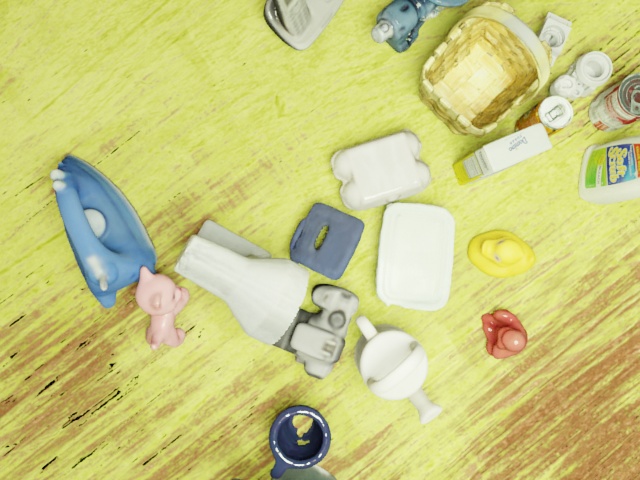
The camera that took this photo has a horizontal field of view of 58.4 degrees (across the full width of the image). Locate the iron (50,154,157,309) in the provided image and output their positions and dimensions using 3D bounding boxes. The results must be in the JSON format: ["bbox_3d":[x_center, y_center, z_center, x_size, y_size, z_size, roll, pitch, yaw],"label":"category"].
[{"bbox_3d":[-0.352,-0.028,0.867,0.118,0.141,0.258,-28,88,-2],"label":"iron"}]

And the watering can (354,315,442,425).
[{"bbox_3d":[0.113,0.186,0.837,0.173,0.194,0.101,31,87,1],"label":"watering can"}]

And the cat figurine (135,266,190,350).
[{"bbox_3d":[-0.245,0.105,0.874,0.067,0.117,0.128,3,87,0],"label":"cat figurine"}]

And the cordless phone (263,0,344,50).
[{"bbox_3d":[-0.024,-0.389,0.871,0.094,0.185,0.148,34,87,1],"label":"cordless phone"}]

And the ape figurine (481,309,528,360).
[{"bbox_3d":[0.293,0.151,0.893,0.076,0.092,0.078,29,87,1],"label":"ape figurine"}]

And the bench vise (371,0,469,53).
[{"bbox_3d":[0.170,-0.379,0.857,0.121,0.219,0.207,27,87,1],"label":"bench vise"}]

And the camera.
[{"bbox_3d":[-0.024,0.128,0.885,0.137,0.101,0.143,21,87,0],"label":"camera"}]

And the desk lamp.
[{"bbox_3d":[-0.120,0.054,0.831,0.203,0.213,0.118,28,87,1],"label":"desk lamp"}]

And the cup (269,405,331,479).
[{"bbox_3d":[-0.036,0.303,0.878,0.091,0.095,0.118,33,87,1],"label":"cup"}]

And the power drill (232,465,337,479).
[{"bbox_3d":[-0.029,0.383,0.817,0.229,0.208,0.076,32,87,1],"label":"power drill"}]

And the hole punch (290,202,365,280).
[{"bbox_3d":[0.008,0.003,0.897,0.101,0.091,0.109,25,87,1],"label":"hole punch"}]

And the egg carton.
[{"bbox_3d":[0.098,-0.110,0.916,0.150,0.069,0.107,-19,87,-2],"label":"egg carton"}]

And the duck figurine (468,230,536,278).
[{"bbox_3d":[0.294,0.021,0.903,0.104,0.086,0.077,13,87,0],"label":"duck figurine"}]
